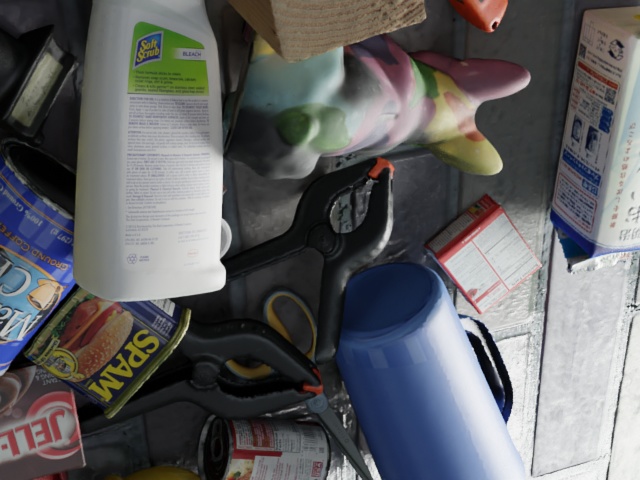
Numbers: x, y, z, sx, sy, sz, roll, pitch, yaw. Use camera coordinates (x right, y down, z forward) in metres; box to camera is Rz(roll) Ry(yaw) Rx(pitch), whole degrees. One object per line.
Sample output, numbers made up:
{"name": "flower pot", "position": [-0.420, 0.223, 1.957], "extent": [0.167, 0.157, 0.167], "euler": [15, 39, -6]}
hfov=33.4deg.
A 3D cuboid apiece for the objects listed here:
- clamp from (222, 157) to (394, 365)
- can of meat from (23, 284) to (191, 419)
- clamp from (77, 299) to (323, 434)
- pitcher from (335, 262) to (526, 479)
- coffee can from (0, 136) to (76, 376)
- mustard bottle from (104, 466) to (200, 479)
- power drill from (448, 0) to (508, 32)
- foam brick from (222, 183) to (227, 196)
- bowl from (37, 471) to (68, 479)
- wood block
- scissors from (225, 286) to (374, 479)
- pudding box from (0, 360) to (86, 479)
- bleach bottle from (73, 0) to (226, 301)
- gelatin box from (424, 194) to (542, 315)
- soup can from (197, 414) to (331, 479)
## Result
{"name": "clamp", "position": [-0.006, 0.001, 0.862], "extent": [0.120, 0.039, 0.171], "euler": [28, 89, 5]}
{"name": "can of meat", "position": [-0.162, 0.070, 0.808], "extent": [0.084, 0.057, 0.102], "euler": [38, 108, -15]}
{"name": "clamp", "position": [-0.104, 0.110, 0.882], "extent": [0.209, 0.036, 0.165], "euler": [17, 114, -15]}
{"name": "pitcher", "position": [0.096, 0.135, 0.954], "extent": [0.145, 0.149, 0.243], "euler": [-18, 122, 8]}
{"name": "coffee can", "position": [-0.223, 0.013, 0.754], "extent": [0.102, 0.103, 0.140], "euler": [34, 101, -34]}
{"name": "mustard bottle", "position": [-0.131, 0.253, 0.959], "extent": [0.191, 0.058, 0.096], "euler": [31, 105, -33]}
{"name": "power drill", "position": [0.165, -0.248, 0.793], "extent": [0.188, 0.057, 0.184], "euler": [-46, 121, 4]}
{"name": "foam brick", "position": [-0.112, -0.047, 0.781], "extent": [0.053, 0.078, 0.051], "euler": [-48, 124, 6]}
{"name": "bowl", "position": [-0.286, 0.236, 0.887], "extent": [0.162, 0.055, 0.162], "euler": [-10, 122, -17]}
{"name": "wood block", "position": [-0.022, -0.194, 0.653], "extent": [0.090, 0.206, 0.091], "euler": [-20, 124, -11]}
{"name": "scissors", "position": [-0.023, 0.139, 0.927], "extent": [0.096, 0.016, 0.202], "euler": [-16, 104, -1]}
{"name": "pudding box", "position": [-0.247, 0.145, 0.837], "extent": [0.113, 0.039, 0.090], "euler": [-11, 97, -21]}
{"name": "bleach bottle", "position": [-0.101, -0.090, 0.681], "extent": [0.102, 0.068, 0.251], "euler": [-6, 108, -40]}
{"name": "gelatin box", "position": [0.146, 0.014, 0.953], "extent": [0.073, 0.030, 0.089], "euler": [-40, 126, 2]}
{"name": "soup can", "position": [-0.050, 0.192, 0.951], "extent": [0.102, 0.068, 0.068], "euler": [10, 114, -28]}
